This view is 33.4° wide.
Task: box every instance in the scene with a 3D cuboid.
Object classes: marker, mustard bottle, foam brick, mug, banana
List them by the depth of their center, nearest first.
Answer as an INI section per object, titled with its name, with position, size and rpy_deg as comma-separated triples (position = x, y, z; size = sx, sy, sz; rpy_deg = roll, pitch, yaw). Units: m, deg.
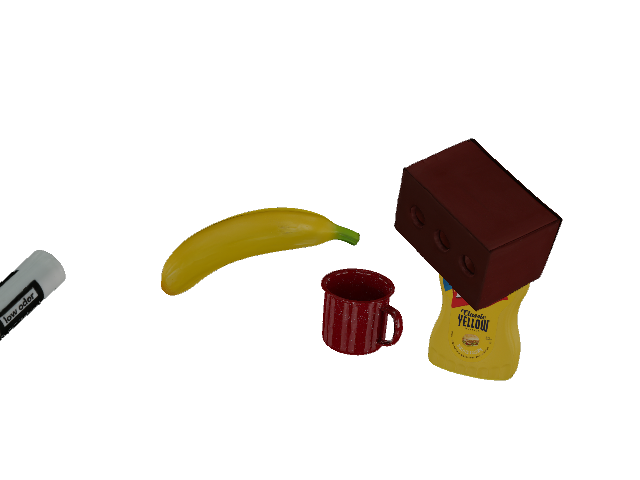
[marker]
position = -0.153, 0.047, 0.447
size = 0.020, 0.020, 0.121
rpy_deg = 0, 36, 38
[foam brick]
position = 0.087, -0.009, 0.606
size = 0.051, 0.053, 0.078
rpy_deg = -25, 54, -25
[banana]
position = -0.069, 0.008, 0.903
size = 0.198, 0.037, 0.069
rpy_deg = -14, -47, 27
[mustard bottle]
position = 0.173, 0.049, 1.136
size = 0.096, 0.192, 0.058
rpy_deg = 12, 17, 21
[mug]
position = 0.054, 0.096, 1.347
size = 0.117, 0.081, 0.093
rpy_deg = 20, 29, 32
